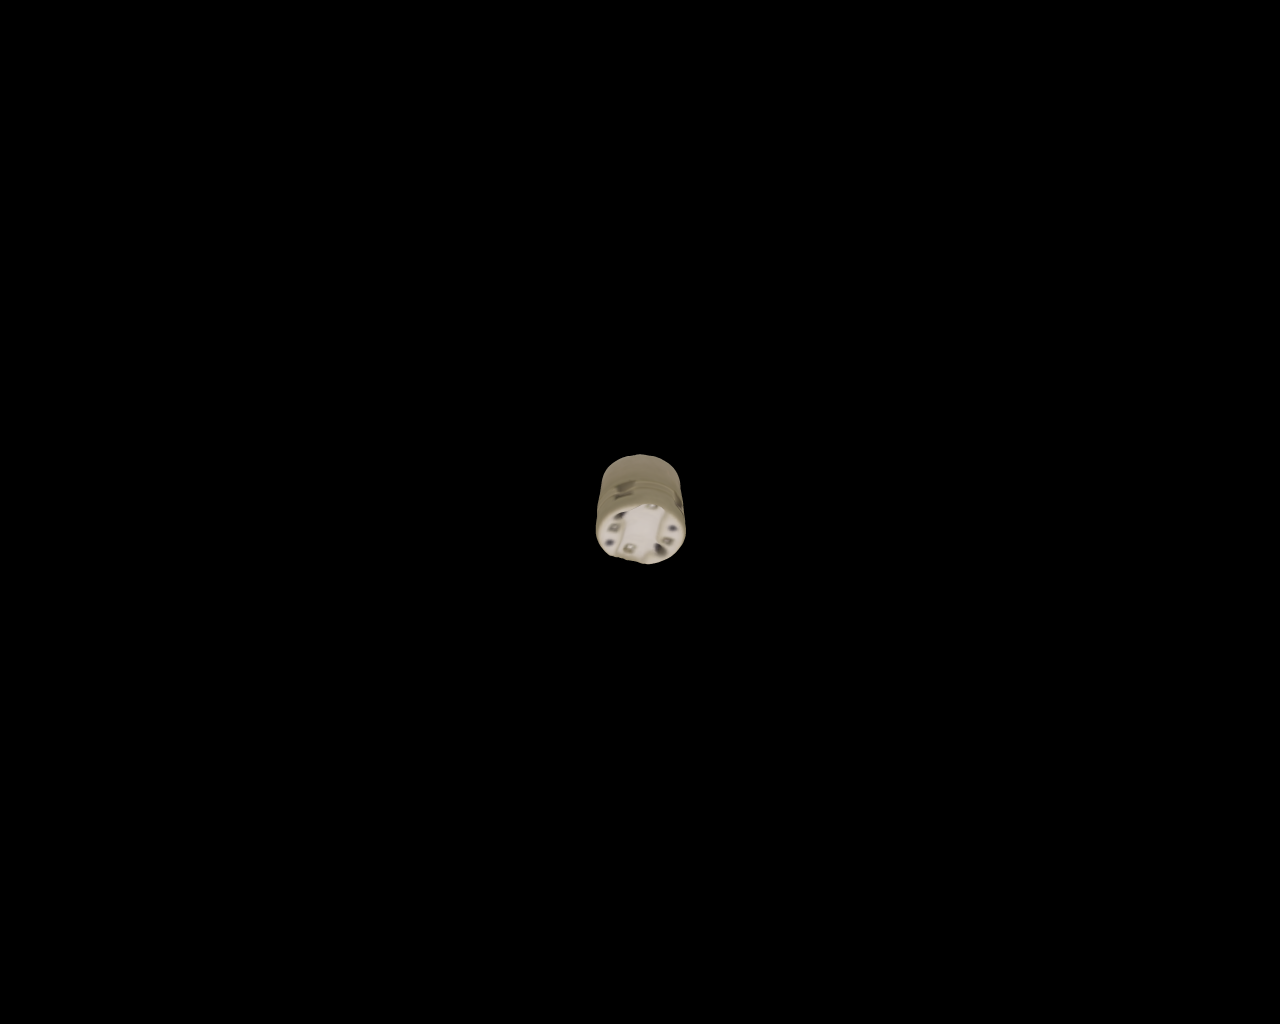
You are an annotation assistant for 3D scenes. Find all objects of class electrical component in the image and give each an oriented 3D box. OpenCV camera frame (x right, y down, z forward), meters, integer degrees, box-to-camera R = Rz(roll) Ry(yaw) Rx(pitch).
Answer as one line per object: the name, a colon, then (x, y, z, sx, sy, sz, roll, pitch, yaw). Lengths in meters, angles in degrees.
electrical component: (0.001, -0.003, 0.650, 0.055, 0.047, 0.055, 0, -43, 0)
